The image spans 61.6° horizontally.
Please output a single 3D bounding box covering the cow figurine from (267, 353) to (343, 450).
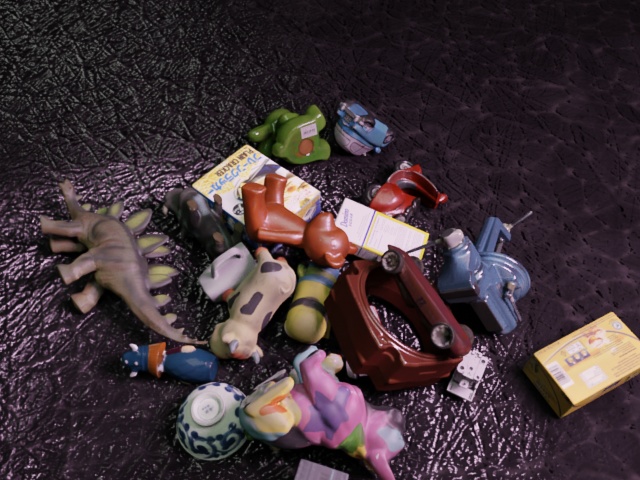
[{"bbox_3d":[-0.023,0.250,0.843,0.167,0.068,0.098,-28,63,-14],"label":"cow figurine"}]

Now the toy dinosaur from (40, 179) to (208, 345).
[{"bbox_3d":[-0.374,0.039,0.990,0.198,0.105,0.472,-27,62,-21],"label":"toy dinosaur"}]

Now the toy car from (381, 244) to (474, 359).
[{"bbox_3d":[0.158,0.091,0.817,0.053,0.089,0.202,-45,60,22],"label":"toy car"}]

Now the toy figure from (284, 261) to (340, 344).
[{"bbox_3d":[-0.012,0.096,0.944,0.082,0.089,0.180,9,56,18],"label":"toy figure"}]

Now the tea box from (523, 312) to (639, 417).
[{"bbox_3d":[0.431,0.199,0.867,0.170,0.068,0.098,-20,56,-14],"label":"tea box"}]

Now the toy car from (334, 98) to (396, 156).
[{"bbox_3d":[0.086,-0.236,1.175,0.109,0.161,0.103,48,112,22],"label":"toy car"}]

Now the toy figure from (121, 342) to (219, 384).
[{"bbox_3d":[-0.249,0.203,0.889,0.155,0.057,0.064,8,75,4],"label":"toy figure"}]

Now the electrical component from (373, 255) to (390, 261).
[{"bbox_3d":[0.117,0.062,0.982,0.063,0.094,0.021,39,30,-11],"label":"electrical component"}]

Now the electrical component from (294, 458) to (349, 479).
[{"bbox_3d":[-0.001,0.339,0.745,0.075,0.119,0.048,12,55,13],"label":"electrical component"}]

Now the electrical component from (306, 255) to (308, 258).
[{"bbox_3d":[-0.003,-0.002,1.047,0.102,0.045,0.078,-14,71,-7],"label":"electrical component"}]

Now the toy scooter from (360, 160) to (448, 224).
[{"bbox_3d":[0.176,-0.087,1.086,0.135,0.075,0.184,32,55,22],"label":"toy scooter"}]

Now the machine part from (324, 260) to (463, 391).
[{"bbox_3d":[0.122,0.130,0.862,0.201,0.087,0.202,5,44,-35],"label":"machine part"}]

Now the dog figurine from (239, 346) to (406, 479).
[{"bbox_3d":[0.015,0.268,0.757,0.191,0.108,0.219,-37,87,-17],"label":"dog figurine"}]

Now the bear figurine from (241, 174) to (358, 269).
[{"bbox_3d":[-0.032,-0.029,0.930,0.196,0.131,0.120,14,24,23],"label":"bear figurine"}]

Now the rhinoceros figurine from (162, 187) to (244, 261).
[{"bbox_3d":[-0.228,-0.035,1.042,0.190,0.112,0.073,45,49,15],"label":"rhinoceros figurine"}]

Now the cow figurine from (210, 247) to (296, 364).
[{"bbox_3d":[-0.113,0.120,0.907,0.195,0.085,0.127,-52,34,2],"label":"cow figurine"}]

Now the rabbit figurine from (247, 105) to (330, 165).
[{"bbox_3d":[-0.076,-0.230,1.195,0.159,0.121,0.170,-30,40,-11],"label":"rabbit figurine"}]

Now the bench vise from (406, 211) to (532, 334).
[{"bbox_3d":[0.283,0.035,0.932,0.223,0.129,0.240,45,49,-13],"label":"bench vise"}]

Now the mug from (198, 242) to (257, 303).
[{"bbox_3d":[-0.165,0.062,0.969,0.107,0.109,0.081,-36,69,-8],"label":"mug"}]
